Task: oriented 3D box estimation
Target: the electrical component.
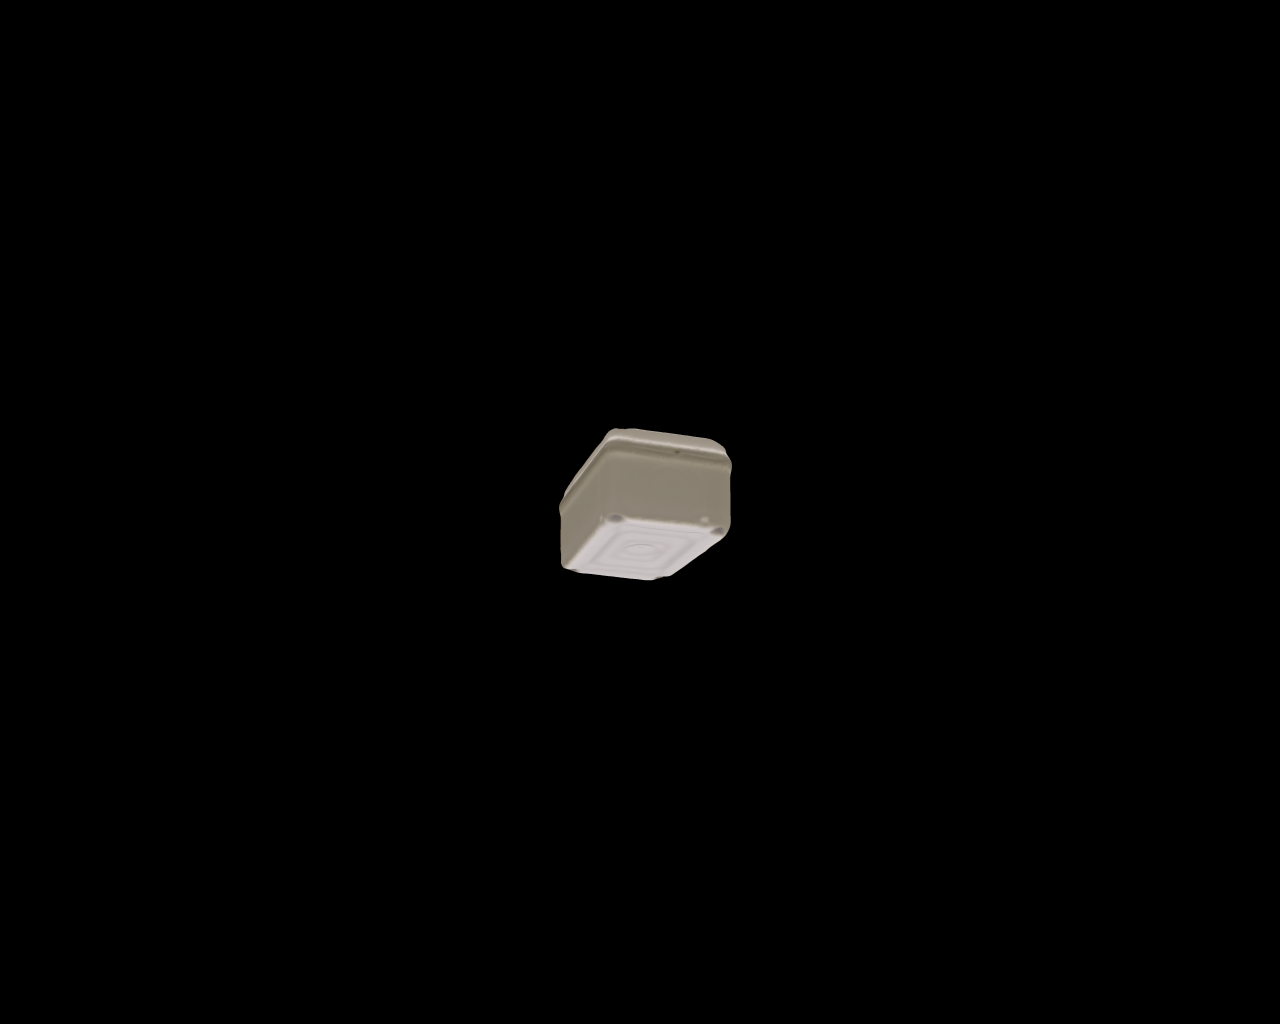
[{"bbox_3d":[0.001,-0.003,0.650,0.078,0.057,0.113,7,-21,-18],"label":"electrical component"}]
